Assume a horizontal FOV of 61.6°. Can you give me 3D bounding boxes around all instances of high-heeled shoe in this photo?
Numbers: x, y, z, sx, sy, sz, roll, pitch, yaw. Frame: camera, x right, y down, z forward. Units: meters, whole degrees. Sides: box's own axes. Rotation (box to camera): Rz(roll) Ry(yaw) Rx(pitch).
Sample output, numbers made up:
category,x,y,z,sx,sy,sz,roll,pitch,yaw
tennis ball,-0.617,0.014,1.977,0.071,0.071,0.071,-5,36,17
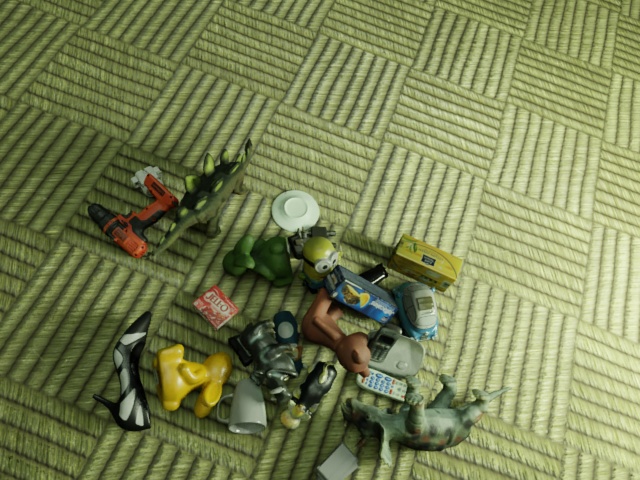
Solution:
category,x,y,z,sx,sy,sz,roll,pitch,yaw
high-heeled shoe,-0.393,0.289,1.195,0.145,0.086,0.249,24,67,0

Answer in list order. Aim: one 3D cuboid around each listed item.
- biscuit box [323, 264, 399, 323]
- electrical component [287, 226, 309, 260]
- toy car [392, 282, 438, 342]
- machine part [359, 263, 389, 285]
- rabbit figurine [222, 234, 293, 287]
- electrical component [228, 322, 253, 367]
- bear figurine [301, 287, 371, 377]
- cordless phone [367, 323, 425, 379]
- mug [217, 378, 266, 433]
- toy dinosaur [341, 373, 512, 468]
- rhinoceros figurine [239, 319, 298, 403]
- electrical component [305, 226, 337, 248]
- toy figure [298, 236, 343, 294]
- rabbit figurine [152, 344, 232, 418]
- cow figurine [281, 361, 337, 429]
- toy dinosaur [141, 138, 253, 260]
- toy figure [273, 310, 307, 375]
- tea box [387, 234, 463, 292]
category,x,y,z,sx,sy,sz,roll,pitch,yaw
biscuit box,0.102,0.134,1.294,0.202,0.059,0.063,30,21,-33
electrical component,-0.052,0.009,1.383,0.045,0.102,0.078,-24,92,-12
toy car,0.244,0.169,1.340,0.109,0.102,0.162,-5,62,-10
machine part,0.116,0.110,1.387,0.139,0.039,0.084,-34,65,-21
rabbit figurine,-0.161,0.055,1.323,0.170,0.159,0.121,-9,74,4
electrical component,-0.155,0.261,1.261,0.075,0.047,0.119,-37,74,-23
bear figurine,0.054,0.218,1.249,0.196,0.120,0.132,24,65,34
cordless phone,0.182,0.243,1.246,0.147,0.184,0.089,18,57,1
mug,-0.172,0.366,1.194,0.110,0.080,0.107,0,52,-2
toy dinosaur,0.254,0.410,1.207,0.405,0.192,0.131,8,17,-18
rhinoceros figurine,-0.111,0.268,1.194,0.112,0.073,0.190,-26,67,-19
electrical component,-0.003,-0.004,1.435,0.094,0.021,0.063,3,64,-8
toy figure,-0.008,0.063,1.311,0.089,0.180,0.082,30,61,10
rabbit figurine,-0.270,0.301,1.189,0.173,0.121,0.162,-7,55,-33
cow figurine,-0.022,0.348,1.210,0.068,0.098,0.167,36,63,3
toy dinosaur,-0.289,-0.103,1.344,0.105,0.198,0.471,25,61,8
toy figure,-0.075,0.247,1.278,0.064,0.057,0.154,-25,65,22
tea box,0.272,0.061,1.402,0.170,0.098,0.068,26,63,3
